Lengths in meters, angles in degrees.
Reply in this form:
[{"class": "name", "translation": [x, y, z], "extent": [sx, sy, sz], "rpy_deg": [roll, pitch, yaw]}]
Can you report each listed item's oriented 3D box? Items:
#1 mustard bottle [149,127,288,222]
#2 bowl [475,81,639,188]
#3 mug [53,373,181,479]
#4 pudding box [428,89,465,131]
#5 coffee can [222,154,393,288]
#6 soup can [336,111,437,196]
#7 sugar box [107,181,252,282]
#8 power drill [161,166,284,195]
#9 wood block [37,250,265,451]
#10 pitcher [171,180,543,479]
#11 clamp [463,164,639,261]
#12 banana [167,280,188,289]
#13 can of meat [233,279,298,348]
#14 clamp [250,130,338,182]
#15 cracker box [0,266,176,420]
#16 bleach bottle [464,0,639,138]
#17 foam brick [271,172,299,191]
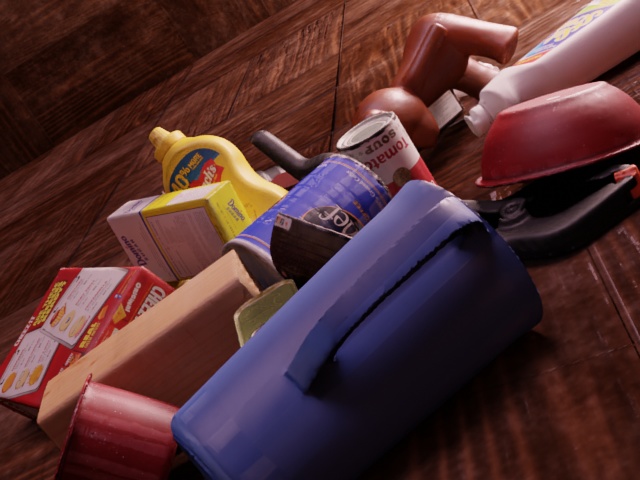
[{"class": "mustard bottle", "translation": [-0.114, -0.058, 1.166], "extent": [0.096, 0.192, 0.058], "rpy_deg": [-53, -13, 21]}, {"class": "bowl", "translation": [0.202, -0.094, 0.899], "extent": [0.162, 0.055, 0.162], "rpy_deg": [-17, 8, 2]}, {"class": "mug", "translation": [-0.157, 0.168, 0.835], "extent": [0.093, 0.081, 0.117], "rpy_deg": [-80, 10, -49]}, {"class": "pudding box", "translation": [0.102, -0.134, 1.265], "extent": [0.113, 0.039, 0.090], "rpy_deg": [-43, 22, -22]}, {"class": "coffee can", "translation": [-0.007, 0.001, 0.996], "extent": [0.140, 0.103, 0.103], "rpy_deg": [-42, 20, -25]}, {"class": "soup can", "translation": [0.069, -0.066, 1.044], "extent": [0.068, 0.102, 0.068], "rpy_deg": [-29, 18, 10]}, {"class": "sugar box", "translation": [-0.144, -0.005, 1.140], "extent": [0.177, 0.093, 0.048], "rpy_deg": [-5, 29, 46]}, {"class": "power drill", "translation": [-0.121, -0.059, 1.388], "extent": [0.184, 0.057, 0.188], "rpy_deg": [-22, 12, -16]}, {"class": "wood block", "translation": [-0.129, 0.111, 0.917], "extent": [0.206, 0.091, 0.090], "rpy_deg": [-35, 17, 3]}, {"class": "pitcher", "translation": [0.021, 0.077, 0.706], "extent": [0.242, 0.149, 0.145], "rpy_deg": [-41, 26, -15]}, {"class": "clamp", "translation": [0.157, -0.015, 0.864], "extent": [0.210, 0.036, 0.164], "rpy_deg": [-25, 28, 18]}, {"class": "banana", "translation": [-0.171, 0.072, 1.202], "extent": [0.070, 0.037, 0.197], "rpy_deg": [-44, 6, 39]}, {"class": "can of meat", "translation": [-0.019, 0.089, 0.823], "extent": [0.057, 0.084, 0.102], "rpy_deg": [-32, 18, 0]}, {"class": "clamp", "translation": [-0.010, -0.066, 1.158], "extent": [0.172, 0.120, 0.039], "rpy_deg": [-5, 18, 37]}, {"class": "cracker box", "translation": [-0.245, 0.112, 1.103], "extent": [0.214, 0.072, 0.164], "rpy_deg": [-4, 52, 56]}, {"class": "bleach bottle", "translation": [0.261, -0.189, 1.105], "extent": [0.251, 0.068, 0.102], "rpy_deg": [-36, 16, -1]}, {"class": "foam brick", "translation": [-0.022, -0.052, 1.239], "extent": [0.078, 0.051, 0.052], "rpy_deg": [-15, 26, 43]}]
